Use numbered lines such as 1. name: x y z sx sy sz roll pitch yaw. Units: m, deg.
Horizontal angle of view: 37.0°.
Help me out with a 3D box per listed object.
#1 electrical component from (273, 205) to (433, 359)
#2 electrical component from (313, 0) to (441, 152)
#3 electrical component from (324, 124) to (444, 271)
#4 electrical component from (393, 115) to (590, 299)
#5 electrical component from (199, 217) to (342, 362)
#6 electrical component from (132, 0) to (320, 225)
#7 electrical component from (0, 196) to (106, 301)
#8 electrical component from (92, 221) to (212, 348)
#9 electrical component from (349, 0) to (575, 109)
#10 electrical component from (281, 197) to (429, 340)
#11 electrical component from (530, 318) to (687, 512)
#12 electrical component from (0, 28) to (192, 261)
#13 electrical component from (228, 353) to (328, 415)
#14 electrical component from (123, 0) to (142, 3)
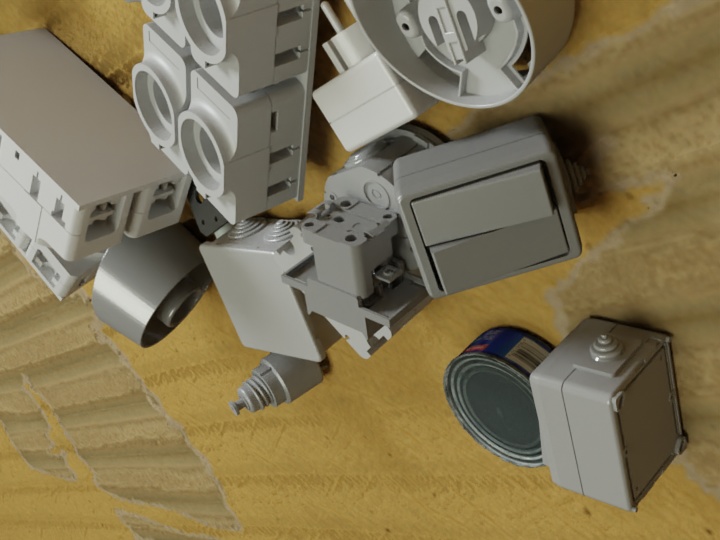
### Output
1. electrical component: 0.000 0.000 0.679 0.089 0.056 0.050 48 148 4
2. electrical component: 0.005 -0.114 0.577 0.066 0.047 0.076 -20 106 54
3. electrical component: 0.023 -0.040 0.623 0.080 0.051 0.080 29 140 28
4. electrical component: 0.070 -0.032 0.542 0.096 0.061 0.061 -17 115 9
5. electrical component: -0.055 0.011 0.759 0.100 0.048 0.099 6 126 46
6. electrical component: -0.082 -0.129 0.629 0.105 0.060 0.186 45 146 30
7. electrical component: -0.250 -0.066 0.874 0.150 0.089 0.062 50 146 0
8. electrical component: -0.159 0.009 0.836 0.064 0.099 0.099 38 144 8
9. electrical component: 0.048 -0.124 0.505 0.099 0.064 0.099 30 140 28
10. electrical component: -0.003 -0.003 0.601 0.081 0.042 0.063 21 135 35
11. electrical component: 0.133 0.072 0.591 0.061 0.062 0.096 13 130 42
12. electrical component: -0.223 -0.093 0.783 0.186 0.105 0.060 41 131 21
13. electrical component: -0.064 0.085 0.818 0.040 0.078 0.040 46 156 27
14. electrical component: -0.128 -0.194 0.659 0.043 0.043 0.062 52 144 -1
